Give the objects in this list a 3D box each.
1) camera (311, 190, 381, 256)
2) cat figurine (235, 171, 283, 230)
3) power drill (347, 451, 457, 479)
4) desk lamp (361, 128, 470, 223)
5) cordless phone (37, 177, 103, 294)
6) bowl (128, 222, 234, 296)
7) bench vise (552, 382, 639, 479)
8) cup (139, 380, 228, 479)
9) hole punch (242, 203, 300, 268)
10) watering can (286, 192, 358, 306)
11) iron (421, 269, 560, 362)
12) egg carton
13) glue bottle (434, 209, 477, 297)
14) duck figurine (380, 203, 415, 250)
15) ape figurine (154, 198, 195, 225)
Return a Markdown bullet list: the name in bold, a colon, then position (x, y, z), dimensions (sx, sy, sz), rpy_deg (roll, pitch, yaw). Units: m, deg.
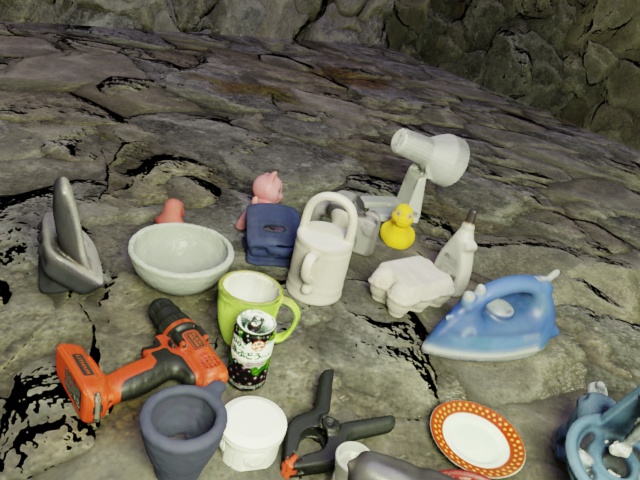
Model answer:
- **camera**: position (0.065, -0.052, 1.200), dimensions (0.143, 0.101, 0.137), rpy_deg (20, 29, 12)
- **cat figurine**: position (-0.115, -0.086, 1.165), dimensions (0.067, 0.118, 0.128), rpy_deg (18, 29, 9)
- **power drill**: position (0.112, 0.294, 0.492), dimensions (0.229, 0.208, 0.076), rpy_deg (17, 29, 7)
- **desk lamp**: position (0.221, -0.151, 1.327), dimensions (0.204, 0.213, 0.117), rpy_deg (0, 31, -23)
- **cordless phone**: position (-0.381, -0.023, 0.870), dimensions (0.094, 0.185, 0.147), rpy_deg (-5, 33, -29)
- **bowl**: position (-0.227, 0.041, 0.936), dimensions (0.167, 0.075, 0.167), rpy_deg (10, 29, -6)
- **bench vise**: position (0.351, 0.229, 0.698), dimensions (0.121, 0.220, 0.207), rpy_deg (9, 29, -8)
- **cup**: position (-0.146, 0.217, 0.636), dimensions (0.091, 0.095, 0.118), rpy_deg (22, 30, 16)
- **hole punch**: position (-0.086, -0.010, 1.070), dimensions (0.109, 0.091, 0.101), rpy_deg (4, 30, -17)
- **watering can**: position (0.007, 0.003, 0.980), dimensions (0.101, 0.194, 0.172), rpy_deg (9, 29, -8)
- **iron**: position (0.292, 0.116, 0.955), dimensions (0.259, 0.141, 0.118), rpy_deg (-4, 33, -28)
- **egg carton**: position (0.165, 0.082, 1.036), dimensions (0.151, 0.069, 0.107), rpy_deg (-9, 36, -36)
- **glue bottle**: position (0.264, 0.019, 1.083), dimensions (0.037, 0.173, 0.078), rpy_deg (-7, 35, -32)
- **duck figurine**: position (0.175, -0.039, 1.240), dimensions (0.077, 0.086, 0.104), rpy_deg (15, 29, 3)
- **ape figurine**: position (-0.264, -0.032, 1.033), dimensions (0.077, 0.092, 0.076), rpy_deg (22, 30, 16)
